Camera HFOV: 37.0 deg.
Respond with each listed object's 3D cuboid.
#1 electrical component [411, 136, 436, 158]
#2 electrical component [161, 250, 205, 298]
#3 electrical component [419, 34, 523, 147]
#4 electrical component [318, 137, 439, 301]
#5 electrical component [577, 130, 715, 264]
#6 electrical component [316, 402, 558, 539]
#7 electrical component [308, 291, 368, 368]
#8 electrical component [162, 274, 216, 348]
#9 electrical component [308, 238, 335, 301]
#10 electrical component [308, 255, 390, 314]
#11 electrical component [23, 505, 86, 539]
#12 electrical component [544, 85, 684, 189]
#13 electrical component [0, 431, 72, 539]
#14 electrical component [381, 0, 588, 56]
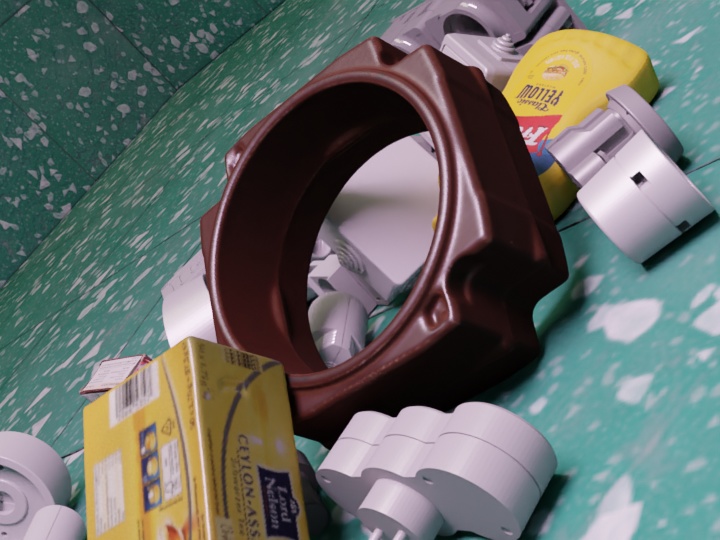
[{"bbox_3d":[0.028,-0.072,0.836,0.061,0.096,0.061,-105,21,-70],"label":"electrical component"},{"bbox_3d":[-0.136,0.007,1.068,0.113,0.057,0.078,-45,18,-3],"label":"electrical component"},{"bbox_3d":[0.085,-0.131,0.796,0.061,0.061,0.096,53,134,43],"label":"electrical component"},{"bbox_3d":[0.022,-0.038,0.754,0.100,0.100,0.048,-44,-9,-20],"label":"electrical component"},{"bbox_3d":[0.146,-0.036,0.556,0.047,0.055,0.055,-43,17,17],"label":"electrical component"},{"bbox_3d":[0.023,0.107,0.501,0.138,0.052,0.073,-16,33,56],"label":"electrical component"},{"bbox_3d":[-0.019,0.053,0.731,0.043,0.043,0.081,-37,19,21],"label":"electrical component"},{"bbox_3d":[-0.119,0.055,0.864,0.064,0.099,0.099,-37,18,3],"label":"electrical component"},{"bbox_3d":[-0.058,-0.018,0.897,0.064,0.099,0.099,-20,29,38],"label":"electrical component"},{"bbox_3d":[0.000,0.000,0.813,0.063,0.042,0.081,-48,19,-17],"label":"electrical component"},{"bbox_3d":[-0.246,0.226,0.838,0.043,0.043,0.081,-38,19,18],"label":"electrical component"},{"bbox_3d":[0.147,-0.068,0.618,0.057,0.058,0.078,-41,8,10],"label":"electrical component"},{"bbox_3d":[-0.309,0.194,0.950,0.108,0.108,0.060,-38,13,19],"label":"electrical component"},{"bbox_3d":[0.095,-0.181,0.907,0.060,0.105,0.186,-52,19,-24],"label":"electrical component"}]
